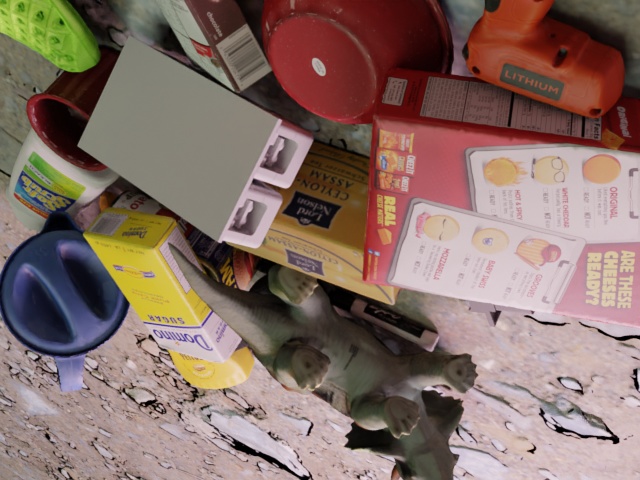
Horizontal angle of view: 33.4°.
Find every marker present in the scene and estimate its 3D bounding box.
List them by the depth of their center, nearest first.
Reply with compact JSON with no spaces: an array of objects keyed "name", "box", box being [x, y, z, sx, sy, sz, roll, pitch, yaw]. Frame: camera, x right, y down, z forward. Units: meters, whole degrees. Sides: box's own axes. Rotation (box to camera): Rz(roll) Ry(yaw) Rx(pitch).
[{"name":"marker","box":[0.063,0.080,1.086,0.121,0.020,0.020,25,147,13]}]

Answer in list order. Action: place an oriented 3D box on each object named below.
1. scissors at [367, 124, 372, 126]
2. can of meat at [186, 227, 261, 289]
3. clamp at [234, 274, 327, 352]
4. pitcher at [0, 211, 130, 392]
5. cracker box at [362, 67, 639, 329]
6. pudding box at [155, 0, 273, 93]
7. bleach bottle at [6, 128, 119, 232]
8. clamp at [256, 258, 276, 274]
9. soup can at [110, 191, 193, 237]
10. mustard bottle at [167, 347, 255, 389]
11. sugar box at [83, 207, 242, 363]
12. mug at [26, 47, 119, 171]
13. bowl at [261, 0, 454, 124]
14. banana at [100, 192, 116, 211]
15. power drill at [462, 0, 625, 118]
[{"name":"scissors","box":[0.068,-0.076,0.876,0.202,0.016,0.096,18,145,23]},{"name":"can of meat","box":[-0.103,0.020,1.089,0.057,0.083,0.102,19,145,21]},{"name":"clamp","box":[-0.027,0.096,1.160,0.164,0.036,0.210,20,141,-3]},{"name":"pitcher","box":[-0.290,0.066,1.189,0.145,0.149,0.243,40,169,-12]},{"name":"cracker box","box":[0.142,-0.030,0.761,0.214,0.072,0.164,8,135,8]},{"name":"pudding box","box":[-0.093,-0.177,0.830,0.090,0.039,0.113,39,161,52]},{"name":"bleach bottle","box":[-0.285,-0.060,1.163,0.102,0.068,0.251,37,150,-8]},{"name":"clamp","box":[-0.007,0.001,1.022,0.172,0.039,0.120,17,146,24]},{"name":"soup can","box":[-0.171,-0.004,1.131,0.102,0.068,0.068,23,147,18]},{"name":"mustard bottle","box":[-0.157,0.097,1.262,0.096,0.058,0.191,-2,134,29]},{"name":"sugar box","box":[-0.150,0.047,1.042,0.093,0.048,0.176,10,140,34]},{"name":"mug","box":[-0.215,-0.120,1.001,0.093,0.081,0.117,37,147,-6]},{"name":"bowl","box":[0.014,-0.141,0.786,0.162,0.055,0.162,23,141,20]},{"name":"banana","box":[-0.232,0.016,1.241,0.069,0.037,0.198,30,148,4]},{"name":"power drill","box":[0.163,-0.163,0.640,0.185,0.057,0.188,25,144,19]}]
